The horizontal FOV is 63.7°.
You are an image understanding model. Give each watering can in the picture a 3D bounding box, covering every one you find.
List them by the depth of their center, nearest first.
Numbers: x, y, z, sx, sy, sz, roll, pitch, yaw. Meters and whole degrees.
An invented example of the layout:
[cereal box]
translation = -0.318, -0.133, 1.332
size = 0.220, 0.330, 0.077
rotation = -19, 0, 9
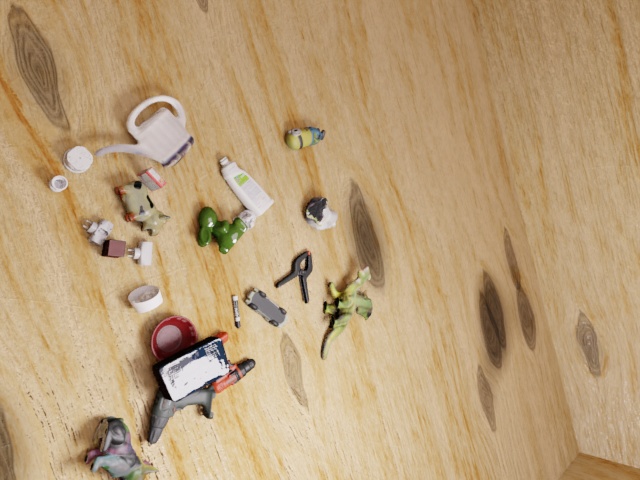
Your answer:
[watering can]
translation = -0.562, -0.331, 1.722
size = 0.221, 0.103, 0.354
rotation = 49, 58, -24

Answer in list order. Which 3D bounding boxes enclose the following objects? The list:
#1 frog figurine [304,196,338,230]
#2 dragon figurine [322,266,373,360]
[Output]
[frog figurine]
translation = 0.007, -0.109, 2.157
size = 0.158, 0.122, 0.139
rotation = 26, 56, -71
[dragon figurine]
translation = 0.132, 0.303, 2.176
size = 0.242, 0.123, 0.408
rotation = 6, 99, -33
